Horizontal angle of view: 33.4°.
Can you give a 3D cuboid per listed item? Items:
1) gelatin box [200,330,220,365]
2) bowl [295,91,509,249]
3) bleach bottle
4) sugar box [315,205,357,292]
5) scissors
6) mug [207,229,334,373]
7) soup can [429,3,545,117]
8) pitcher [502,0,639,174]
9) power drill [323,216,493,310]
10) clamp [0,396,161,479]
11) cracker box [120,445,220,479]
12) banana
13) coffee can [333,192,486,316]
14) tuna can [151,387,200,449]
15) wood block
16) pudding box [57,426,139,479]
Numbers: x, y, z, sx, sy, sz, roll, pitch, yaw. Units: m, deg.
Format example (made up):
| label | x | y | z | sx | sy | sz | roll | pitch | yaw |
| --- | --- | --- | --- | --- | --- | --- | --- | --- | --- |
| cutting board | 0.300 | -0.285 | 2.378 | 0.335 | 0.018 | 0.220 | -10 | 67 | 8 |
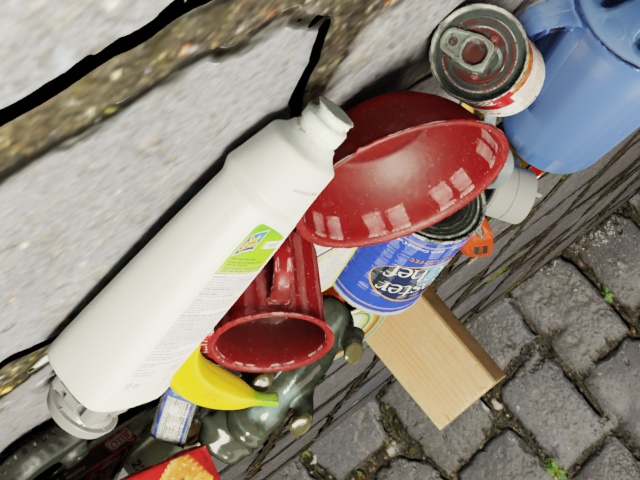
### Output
| label | x | y | z | sx | sy | sz | roll | pitch | yaw |
| --- | --- | --- | --- | --- | --- | --- | --- | --- | --- |
| gelatin box | -0.082 | 0.081 | 0.901 | 0.089 | 0.030 | 0.073 | -1 | 155 | -17 |
| bowl | 0.050 | -0.057 | 0.763 | 0.162 | 0.055 | 0.162 | -16 | 155 | -8 |
| bleach bottle | -0.068 | 0.007 | 0.698 | 0.251 | 0.068 | 0.102 | -46 | 166 | 19 |
| sugar box | -0.006 | 0.001 | 0.898 | 0.093 | 0.048 | 0.176 | -29 | 161 | -32 |
| scissors | 0.124 | -0.090 | 0.988 | 0.016 | 0.096 | 0.202 | -9 | -171 | -17 |
| mug | -0.038 | 0.036 | 0.786 | 0.093 | 0.081 | 0.117 | 0 | 147 | -10 |
| soup can | 0.123 | -0.127 | 0.769 | 0.068 | 0.068 | 0.102 | -43 | 168 | 14 |
| pitcher | 0.231 | -0.147 | 0.915 | 0.145 | 0.149 | 0.243 | -54 | 176 | -20 |
| power drill | 0.089 | 0.024 | 1.130 | 0.187 | 0.057 | 0.184 | -25 | 166 | 1 |
| clamp | -0.213 | 0.172 | 0.917 | 0.210 | 0.036 | 0.164 | -40 | 168 | -14 |
| cracker box | -0.211 | 0.263 | 0.947 | 0.213 | 0.072 | 0.164 | -15 | 166 | -42 |
| banana | -0.096 | 0.102 | 0.863 | 0.070 | 0.037 | 0.197 | -18 | 153 | 10 |
| coffee can | 0.074 | -0.007 | 0.965 | 0.102 | 0.103 | 0.140 | -32 | 165 | -33 |
| tuna can | -0.128 | 0.148 | 0.993 | 0.086 | 0.033 | 0.086 | -166 | -85 | -89 |
| wood block | 0.118 | 0.116 | 1.285 | 0.091 | 0.206 | 0.090 | -43 | 167 | 13 |
| pudding box | -0.233 | 0.228 | 1.045 | 0.089 | 0.039 | 0.114 | -30 | 164 | -38 |
